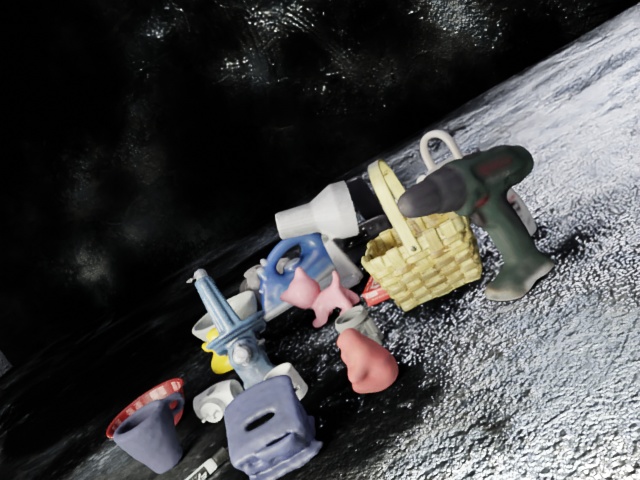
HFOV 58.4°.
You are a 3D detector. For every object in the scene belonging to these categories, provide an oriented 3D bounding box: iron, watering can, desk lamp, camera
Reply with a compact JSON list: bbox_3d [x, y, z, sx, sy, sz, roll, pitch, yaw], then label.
[{"bbox_3d":[-0.070,0.064,1.373,0.259,0.141,0.118,-38,13,-31],"label":"iron"},{"bbox_3d":[0.279,-0.146,1.240,0.100,0.194,0.173,-23,14,35],"label":"watering can"},{"bbox_3d":[0.011,0.004,1.232,0.203,0.214,0.118,-31,11,0],"label":"desk lamp"},{"bbox_3d":[-0.146,0.107,1.487,0.143,0.101,0.136,-38,14,-33],"label":"camera"}]

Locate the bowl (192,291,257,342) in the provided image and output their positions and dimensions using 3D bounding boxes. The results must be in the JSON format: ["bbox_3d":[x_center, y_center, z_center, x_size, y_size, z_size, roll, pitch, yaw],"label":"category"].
[{"bbox_3d":[-0.208,0.194,1.339,0.167,0.075,0.167,-29,11,7],"label":"bowl"}]

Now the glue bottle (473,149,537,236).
[{"bbox_3d":[0.291,-0.071,0.935,0.078,0.173,0.037,-39,14,-35],"label":"glue bottle"}]

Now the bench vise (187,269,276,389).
[{"bbox_3d":[-0.145,0.147,1.003,0.122,0.220,0.207,-36,12,-24],"label":"bench vise"}]

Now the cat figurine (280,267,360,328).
[{"bbox_3d":[-0.007,0.102,1.102,0.127,0.118,0.067,-26,13,25],"label":"cat figurine"}]

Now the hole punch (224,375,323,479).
[{"bbox_3d":[-0.063,0.238,0.724,0.108,0.091,0.101,-30,11,3],"label":"hole punch"}]

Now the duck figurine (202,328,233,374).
[{"bbox_3d":[-0.193,0.216,1.174,0.104,0.086,0.077,-27,12,18],"label":"duck figurine"}]

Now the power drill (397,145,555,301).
[{"bbox_3d":[0.232,-0.025,0.799,0.230,0.208,0.075,-36,13,-26],"label":"power drill"}]

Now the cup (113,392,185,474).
[{"bbox_3d":[-0.248,0.306,0.899,0.118,0.095,0.091,-37,13,-28],"label":"cup"}]

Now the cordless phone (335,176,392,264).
[{"bbox_3d":[0.088,-0.049,1.341,0.147,0.185,0.094,-27,12,19],"label":"cordless phone"}]

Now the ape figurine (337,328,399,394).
[{"bbox_3d":[0.056,0.157,0.765,0.076,0.092,0.078,-21,15,41],"label":"ape figurine"}]
